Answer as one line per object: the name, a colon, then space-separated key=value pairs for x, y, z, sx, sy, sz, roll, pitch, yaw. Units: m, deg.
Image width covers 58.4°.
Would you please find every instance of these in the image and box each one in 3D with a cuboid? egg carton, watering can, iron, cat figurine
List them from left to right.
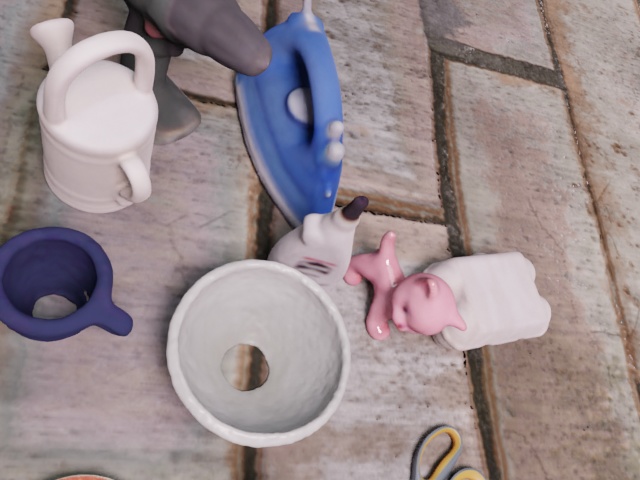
watering can: x=-0.202 y=-0.116 z=0.509 sx=0.173 sy=0.193 sz=0.101 roll=37 pitch=57 yaw=-1
iron: x=-0.011 y=-0.139 z=0.631 sx=0.119 sy=0.141 sz=0.258 roll=-5 pitch=67 yaw=-24
cat figurine: x=0.090 y=0.051 z=0.592 sx=0.067 sy=0.117 sz=0.127 roll=-18 pitch=73 yaw=-29
egg carton: x=0.188 y=0.068 z=0.653 sx=0.151 sy=0.069 sz=0.107 roll=-5 pitch=67 yaw=-25

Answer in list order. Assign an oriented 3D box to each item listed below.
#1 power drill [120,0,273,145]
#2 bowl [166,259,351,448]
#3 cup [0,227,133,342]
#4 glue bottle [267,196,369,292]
power drill: x=-0.149 y=-0.191 z=0.560 sx=0.229 sy=0.208 sz=0.076 roll=47 pitch=57 yaw=5
bowl: x=-0.060 y=0.107 z=0.527 sx=0.168 sy=0.074 sz=0.167 roll=10 pitch=62 yaw=-18
cup: x=-0.210 y=0.054 z=0.479 sx=0.118 sy=0.094 sz=0.092 roll=32 pitch=57 yaw=-5
glue bottle: x=0.005 y=0.002 z=0.548 sx=0.078 sy=0.173 sz=0.037 roll=11 pitch=61 yaw=-17
